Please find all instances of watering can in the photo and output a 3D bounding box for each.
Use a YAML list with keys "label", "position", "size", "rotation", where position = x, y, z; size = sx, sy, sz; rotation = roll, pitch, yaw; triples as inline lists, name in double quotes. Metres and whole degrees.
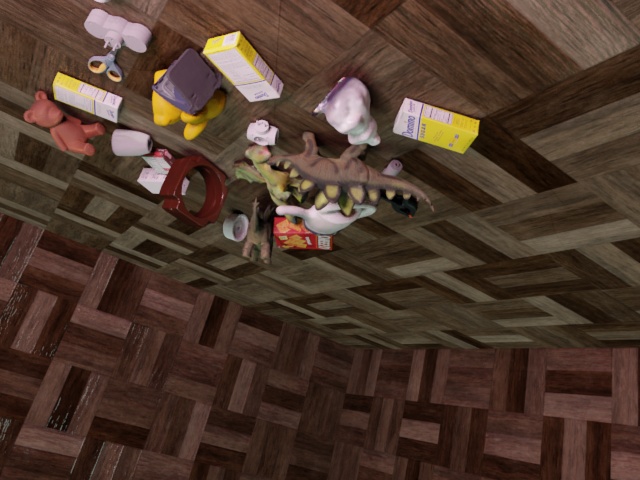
- label: "watering can"
  position: [0.005, -0.082, 1.626]
  size: [0.348, 0.105, 0.221]
  rotation: [-4, 167, -22]

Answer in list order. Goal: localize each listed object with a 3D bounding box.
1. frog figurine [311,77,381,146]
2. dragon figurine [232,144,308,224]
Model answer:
- label: "frog figurine"
  position: [0.080, -0.271, 1.125]
  size: [0.159, 0.140, 0.120]
  rotation: [39, 124, -9]
- label: "dragon figurine"
  position: [-0.166, -0.179, 1.634]
  size: [0.243, 0.124, 0.403]
  rotation: [32, 158, 6]
